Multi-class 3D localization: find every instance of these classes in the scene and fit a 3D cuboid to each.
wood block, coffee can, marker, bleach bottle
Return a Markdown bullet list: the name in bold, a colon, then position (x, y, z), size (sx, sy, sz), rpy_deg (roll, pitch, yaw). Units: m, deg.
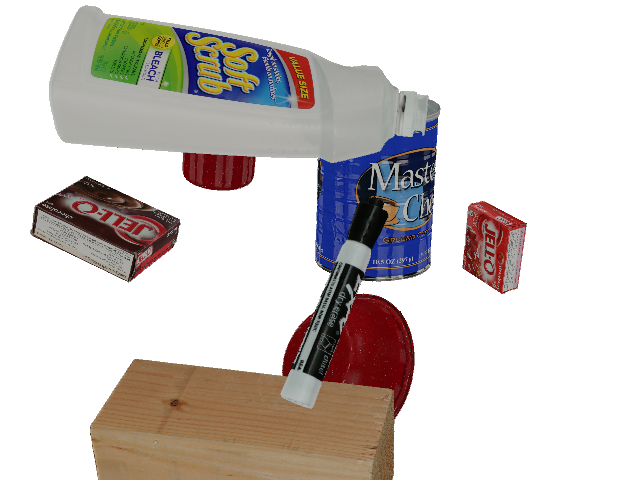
- **wood block**: position (-0.053, 0.158, 0.796), size (0.206, 0.090, 0.090), rpy_deg (5, 31, 13)
- **coffee can**: position (0.047, -0.048, 0.915), size (0.103, 0.140, 0.103), rpy_deg (1, 19, -1)
- **marker**: position (0.009, 0.032, 0.581), size (0.020, 0.121, 0.020), rpy_deg (21, -14, 5)
- **bleach bottle**: position (-0.052, -0.103, 0.739), size (0.251, 0.102, 0.068), rpy_deg (5, -41, 4)

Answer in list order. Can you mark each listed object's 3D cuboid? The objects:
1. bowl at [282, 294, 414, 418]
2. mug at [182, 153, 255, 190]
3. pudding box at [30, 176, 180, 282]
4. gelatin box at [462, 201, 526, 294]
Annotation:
- **bowl**: position (0.014, 0.124, 1.057), size (0.162, 0.162, 0.055), rpy_deg (0, -18, 45)
- **mug**: position (-0.110, -0.113, 1.208), size (0.093, 0.081, 0.117), rpy_deg (10, 27, 8)
- **pudding box**: position (-0.205, -0.012, 1.022), size (0.113, 0.039, 0.090), rpy_deg (23, 27, 12)
- **gelatin box**: position (0.204, 0.007, 1.264), size (0.030, 0.089, 0.073), rpy_deg (-15, 32, -29)
